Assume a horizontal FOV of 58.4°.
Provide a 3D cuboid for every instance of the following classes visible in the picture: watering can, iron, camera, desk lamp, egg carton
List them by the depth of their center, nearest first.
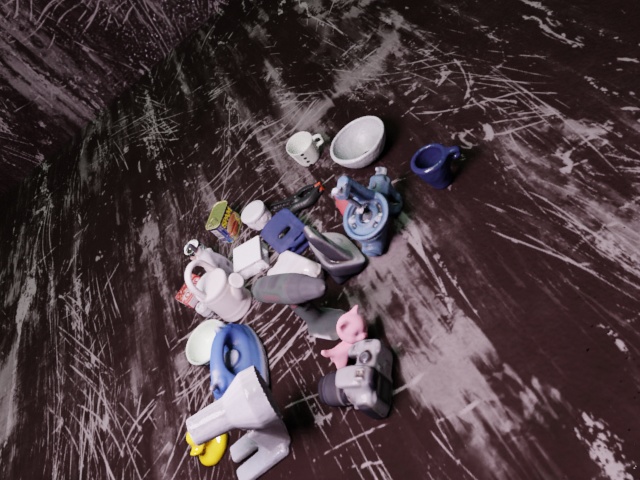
[{"bbox_3d":[0.064,0.273,1.133,0.136,0.101,0.143,-14,49,30],"label":"camera"},{"bbox_3d":[-0.147,0.368,1.135,0.203,0.214,0.117,-40,41,4],"label":"desk lamp"},{"bbox_3d":[-0.206,0.272,1.321,0.118,0.142,0.258,-29,42,16],"label":"iron"},{"bbox_3d":[-0.063,0.089,1.417,0.149,0.070,0.107,20,70,47],"label":"egg carton"},{"bbox_3d":[-0.263,0.119,1.457,0.172,0.195,0.101,-28,43,17],"label":"watering can"}]

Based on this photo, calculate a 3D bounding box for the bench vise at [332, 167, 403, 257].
[{"bbox_3d":[0.097,-0.095,1.327,0.121,0.220,0.207,-19,46,26],"label":"bench vise"}]

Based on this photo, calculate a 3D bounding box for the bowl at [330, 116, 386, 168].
[{"bbox_3d":[0.115,-0.253,1.560,0.167,0.075,0.167,-22,45,24],"label":"bowl"}]

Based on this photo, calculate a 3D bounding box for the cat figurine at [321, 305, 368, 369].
[{"bbox_3d":[0.056,0.203,1.186,0.128,0.118,0.067,-44,40,-1],"label":"cat figurine"}]

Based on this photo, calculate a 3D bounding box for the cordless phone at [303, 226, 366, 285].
[{"bbox_3d":[0.012,0.005,1.338,0.094,0.186,0.147,-43,40,0],"label":"cordless phone"}]

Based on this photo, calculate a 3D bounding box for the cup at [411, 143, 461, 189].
[{"bbox_3d":[0.283,-0.170,1.337,0.117,0.095,0.091,-22,45,24],"label":"cup"}]

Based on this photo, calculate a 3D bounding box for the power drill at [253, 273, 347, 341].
[{"bbox_3d":[-0.029,0.137,1.241,0.228,0.209,0.076,2,58,40],"label":"power drill"}]

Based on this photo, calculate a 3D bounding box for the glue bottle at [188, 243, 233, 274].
[{"bbox_3d":[-0.295,0.058,1.551,0.037,0.174,0.078,-21,45,24],"label":"glue bottle"}]

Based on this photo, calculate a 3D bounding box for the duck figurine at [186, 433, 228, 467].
[{"bbox_3d":[-0.256,0.436,1.265,0.077,0.086,0.104,-17,47,28],"label":"duck figurine"}]

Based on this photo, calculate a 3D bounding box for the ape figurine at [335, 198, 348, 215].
[{"bbox_3d":[0.069,-0.100,1.454,0.077,0.092,0.076,6,61,42],"label":"ape figurine"}]

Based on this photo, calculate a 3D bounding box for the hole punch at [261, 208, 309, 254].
[{"bbox_3d":[-0.084,-0.015,1.506,0.109,0.091,0.100,-47,40,-4],"label":"hole punch"}]
